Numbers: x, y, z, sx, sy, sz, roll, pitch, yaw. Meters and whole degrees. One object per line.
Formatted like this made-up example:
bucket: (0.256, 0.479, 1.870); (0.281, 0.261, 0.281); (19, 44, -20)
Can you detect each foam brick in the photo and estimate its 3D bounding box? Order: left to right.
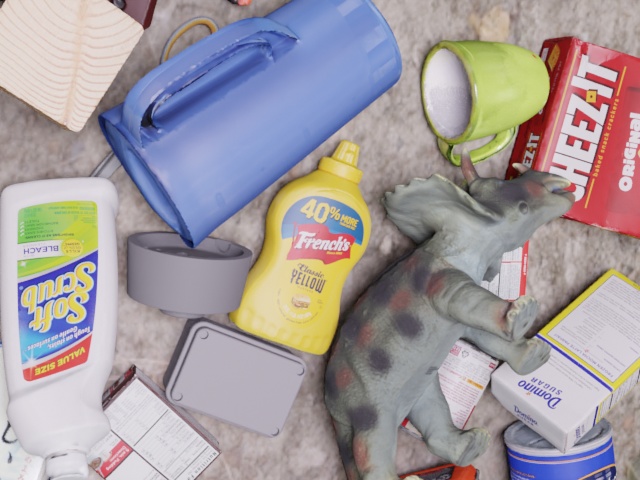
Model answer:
foam brick: (-0.159, -0.222, 0.895); (0.053, 0.051, 0.078); (18, 107, -6)

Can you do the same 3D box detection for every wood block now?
wood block: (-0.204, -0.143, 0.825); (0.090, 0.206, 0.091); (33, 87, -16)

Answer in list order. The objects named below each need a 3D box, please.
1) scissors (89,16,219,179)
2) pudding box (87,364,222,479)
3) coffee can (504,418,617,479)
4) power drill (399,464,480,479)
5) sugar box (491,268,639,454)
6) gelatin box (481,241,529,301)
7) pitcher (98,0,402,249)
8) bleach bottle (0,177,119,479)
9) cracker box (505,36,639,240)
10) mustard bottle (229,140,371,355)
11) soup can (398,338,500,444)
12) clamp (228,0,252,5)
scissors: (-0.131, -0.100, 0.947); (0.096, 0.016, 0.202); (28, 89, -15)
pudding box: (-0.158, 0.183, 0.959); (0.090, 0.039, 0.113); (-46, 106, -5)
coffee can: (0.238, 0.250, 1.033); (0.102, 0.103, 0.140); (-11, 99, -13)
power drill: (0.111, 0.316, 1.016); (0.184, 0.057, 0.187); (-19, 96, 14)
sugar box: (0.254, 0.111, 1.008); (0.176, 0.093, 0.048); (-38, 145, -19)
gelatin box: (0.154, 0.021, 1.025); (0.089, 0.030, 0.073); (0, 97, -14)
pitcher: (-0.054, -0.117, 0.885); (0.242, 0.149, 0.145); (-37, 108, -13)
bleach bottle: (-0.201, 0.071, 0.853); (0.102, 0.068, 0.251); (-5, 60, -14)
cracker box: (0.301, -0.087, 1.028); (0.213, 0.072, 0.164); (15, 92, -15)
mustard bottle: (-0.006, 0.001, 0.967); (0.096, 0.058, 0.191); (21, 90, -19)
soup can: (0.117, 0.141, 1.009); (0.068, 0.068, 0.102); (29, 88, -15)
clamp: (-0.108, -0.282, 0.922); (0.120, 0.039, 0.171); (-13, 102, 2)
